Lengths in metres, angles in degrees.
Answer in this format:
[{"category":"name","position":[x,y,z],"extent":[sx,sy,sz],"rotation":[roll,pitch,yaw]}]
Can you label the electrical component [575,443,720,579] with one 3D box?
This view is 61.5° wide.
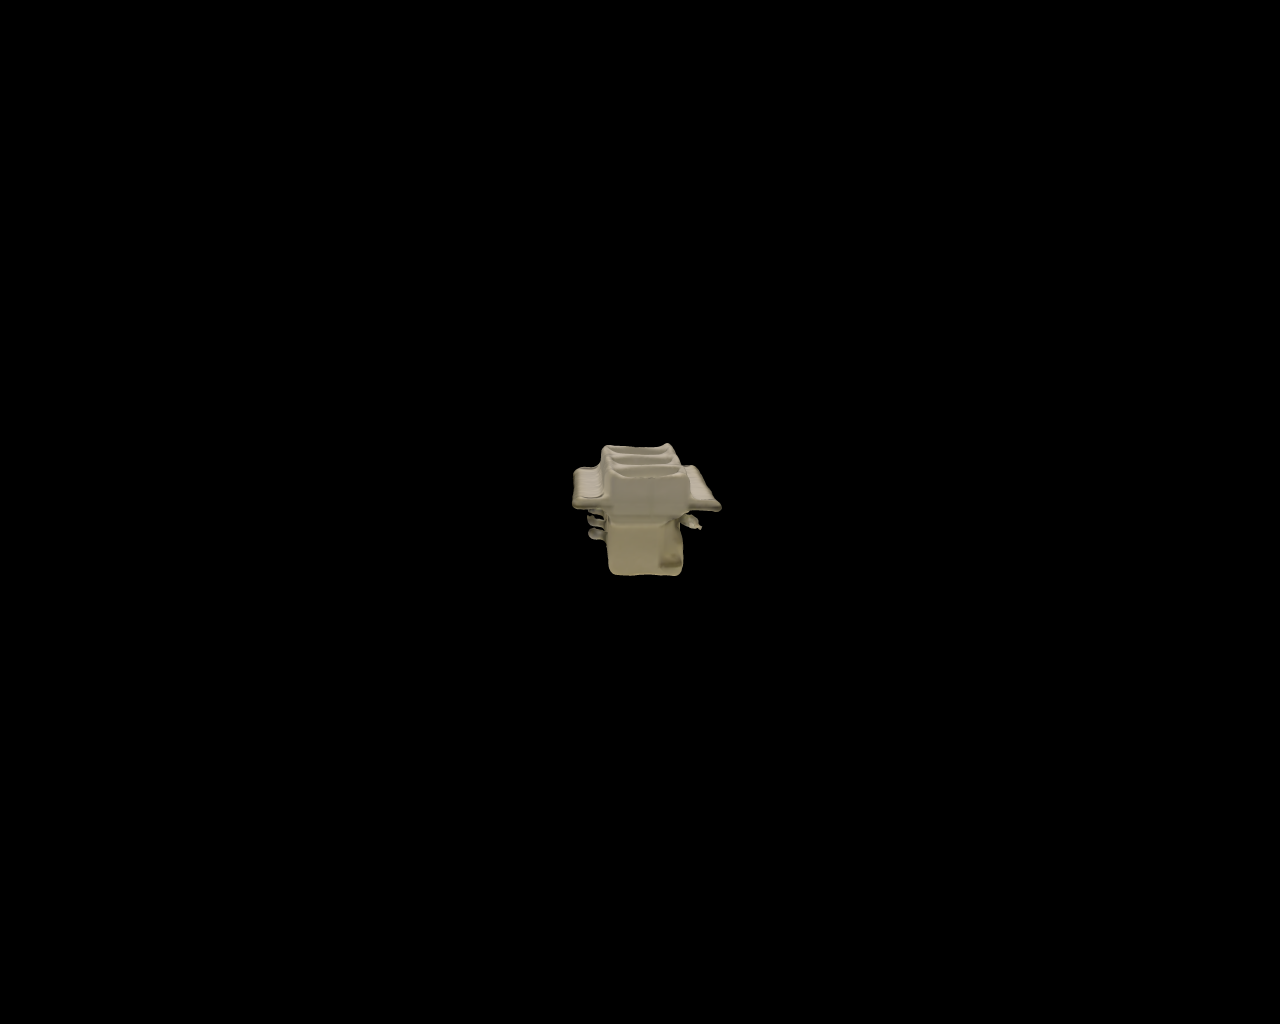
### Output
[{"category":"electrical component","position":[0.001,-0.003,0.650],"extent":[0.079,0.063,0.121],"rotation":[-1,11,-4]}]
